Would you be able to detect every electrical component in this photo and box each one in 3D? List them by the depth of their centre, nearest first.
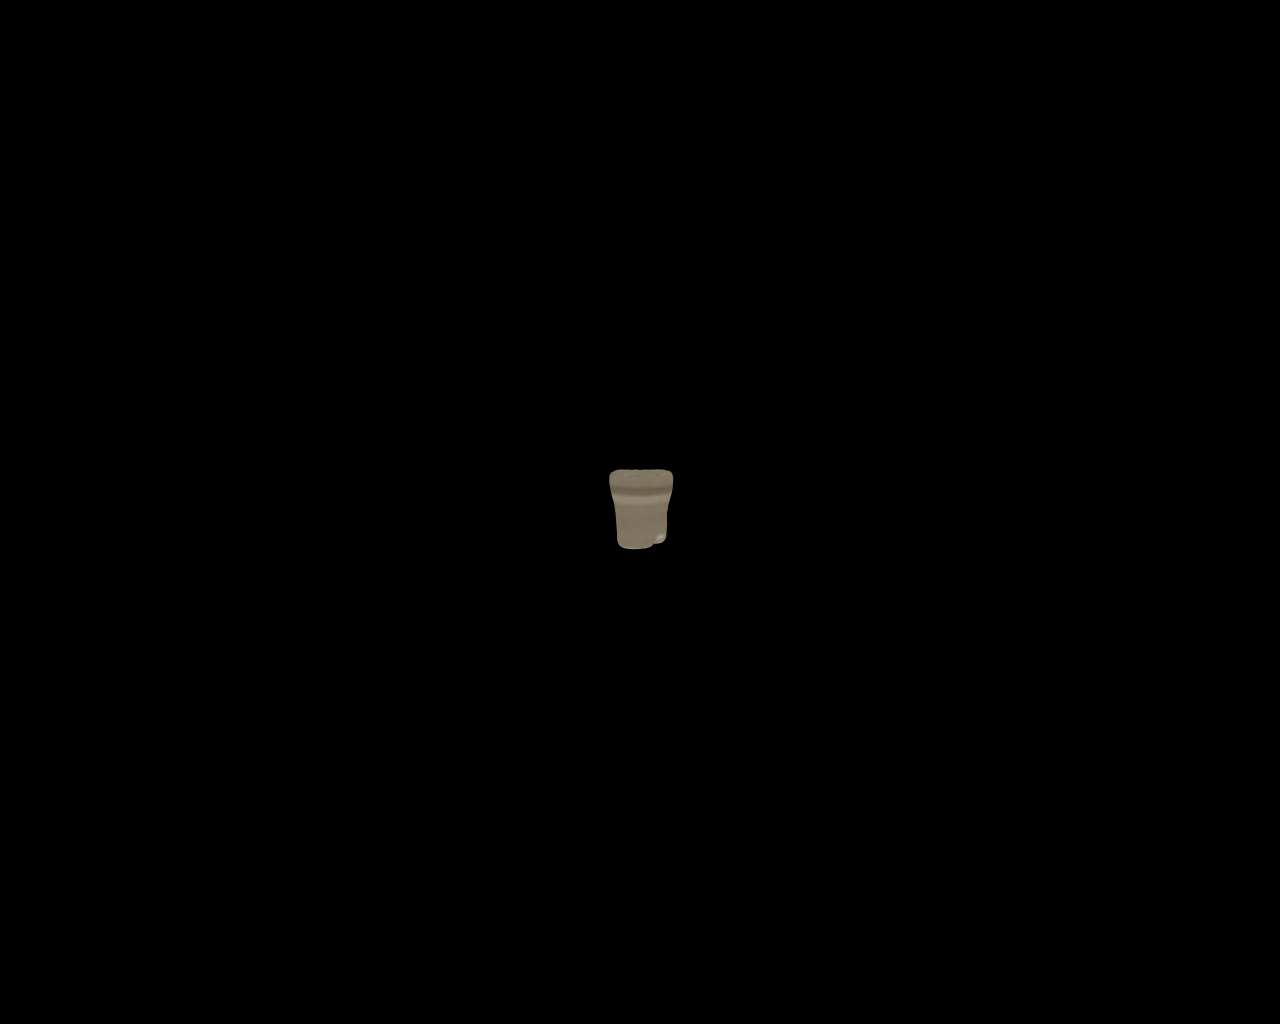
[{"bbox_3d":[0.001,-0.003,0.650,0.040,0.046,0.040,0,9,0],"label":"electrical component"}]
